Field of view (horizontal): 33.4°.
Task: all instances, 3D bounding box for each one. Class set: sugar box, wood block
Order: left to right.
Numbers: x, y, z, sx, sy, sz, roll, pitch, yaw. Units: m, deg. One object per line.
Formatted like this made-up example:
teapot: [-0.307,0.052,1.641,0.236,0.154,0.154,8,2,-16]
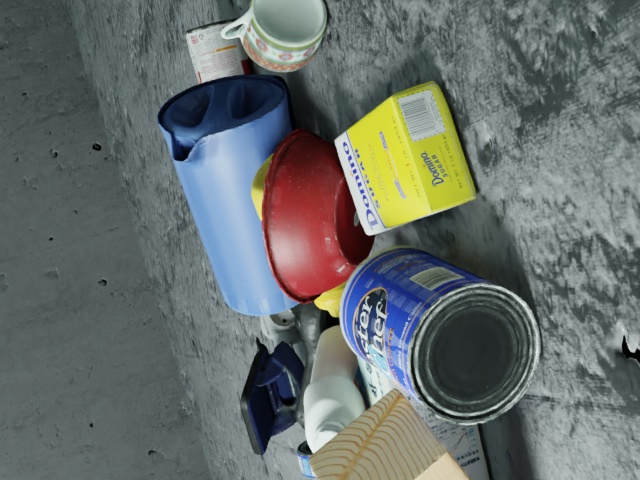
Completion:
sugar box: [0.062,-0.059,0.855,0.176,0.048,0.093,155,97,-74]
wood block: [0.091,0.225,0.827,0.206,0.091,0.090,52,178,-33]

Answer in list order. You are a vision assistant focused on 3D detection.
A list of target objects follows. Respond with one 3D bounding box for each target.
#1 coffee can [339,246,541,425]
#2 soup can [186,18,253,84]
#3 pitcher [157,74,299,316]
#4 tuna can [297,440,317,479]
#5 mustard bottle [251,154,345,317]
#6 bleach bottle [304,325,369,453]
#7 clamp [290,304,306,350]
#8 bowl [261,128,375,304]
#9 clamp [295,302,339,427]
coffee can: [0.085,0.067,0.800,0.140,0.102,0.103,-151,46,-69]
soup can: [-0.117,-0.209,1.283,0.069,0.068,0.102,-166,60,-73]
pitcher: [-0.072,-0.049,1.137,0.145,0.149,0.243,-121,16,-56]
tuna can: [0.016,0.259,1.288,0.086,0.086,0.034,-173,69,-74]
mustard bottle: [-0.007,0.001,1.071,0.058,0.096,0.191,4,130,30]
bleach bottle: [0.023,0.156,1.011,0.250,0.068,0.102,-62,-41,-78]
clamp: [-0.014,0.094,1.307,0.210,0.036,0.164,112,136,-71]
bowl: [0.009,-0.022,0.973,0.161,0.055,0.162,-3,-86,-63]
clamp: [0.002,0.116,1.163,0.120,0.039,0.171,-47,-47,-54]
